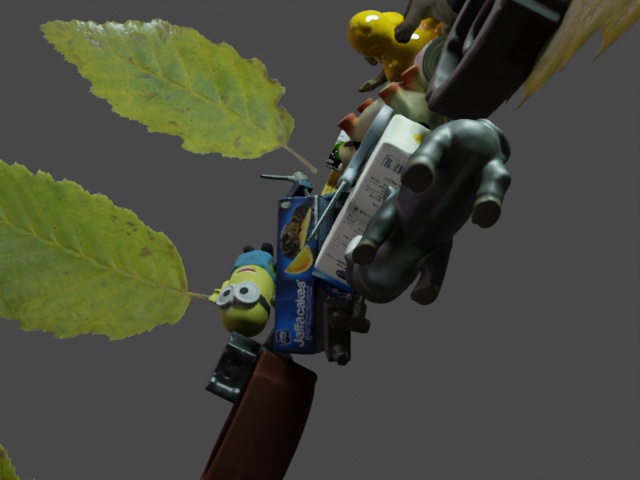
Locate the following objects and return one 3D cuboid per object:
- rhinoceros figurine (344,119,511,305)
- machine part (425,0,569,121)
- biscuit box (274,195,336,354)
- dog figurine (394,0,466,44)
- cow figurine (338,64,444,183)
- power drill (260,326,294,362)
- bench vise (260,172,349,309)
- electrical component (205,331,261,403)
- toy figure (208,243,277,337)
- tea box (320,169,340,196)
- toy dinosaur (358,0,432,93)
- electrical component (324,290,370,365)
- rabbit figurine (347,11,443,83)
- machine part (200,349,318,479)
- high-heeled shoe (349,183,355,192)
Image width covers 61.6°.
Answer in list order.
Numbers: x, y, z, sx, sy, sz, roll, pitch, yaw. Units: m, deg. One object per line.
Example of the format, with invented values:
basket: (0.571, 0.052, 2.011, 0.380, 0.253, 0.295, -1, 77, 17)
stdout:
rhinoceros figurine: (0.070, -0.013, 0.420, 0.112, 0.073, 0.190, -70, 6, -46)
machine part: (0.162, -0.191, 0.491, 0.179, 0.056, 0.179, -154, 89, -86)
biscuit box: (-0.019, 0.046, 0.702, 0.062, 0.059, 0.202, 16, -107, -64)
dog figurine: (0.170, -0.342, 0.661, 0.190, 0.121, 0.172, 175, 81, -75)
cow figurine: (0.088, -0.126, 0.711, 0.085, 0.127, 0.195, -40, 7, -32)
power drill: (-0.070, 0.160, 0.916, 0.207, 0.086, 0.231, -65, -19, -11)
bench vise: (-0.010, -0.004, 0.818, 0.223, 0.129, 0.241, -54, 44, 31)
electrical component: (-0.119, 0.171, 0.752, 0.075, 0.048, 0.119, -64, 3, -3)
toy figure: (-0.107, 0.076, 0.855, 0.082, 0.089, 0.180, -31, 21, 21)
tea box: (0.041, -0.064, 1.069, 0.170, 0.098, 0.068, -71, 6, -51)
toy dinosaur: (0.212, -0.430, 0.936, 0.471, 0.105, 0.198, -45, 5, 42)
electrical component: (0.028, 0.092, 0.591, 0.102, 0.045, 0.078, 122, 145, -83)
rabbit figurine: (0.121, -0.309, 0.838, 0.162, 0.173, 0.121, -100, 30, -55)
machine part: (-0.082, 0.253, 0.711, 0.201, 0.087, 0.201, 125, 169, -73)
high-heeled shoe: (0.102, -0.101, 0.807, 0.249, 0.086, 0.145, -31, 65, 52)
